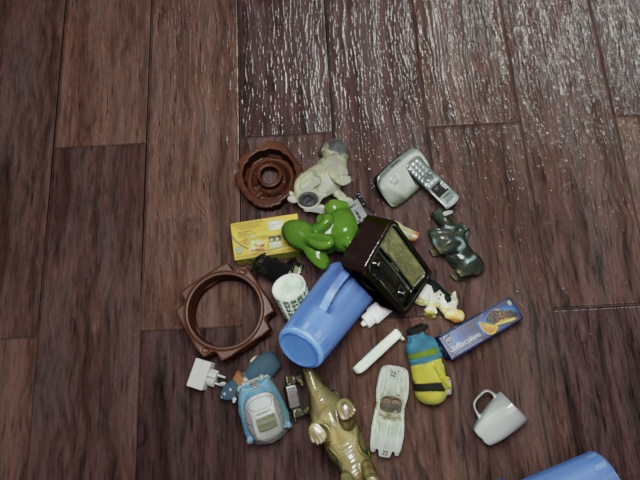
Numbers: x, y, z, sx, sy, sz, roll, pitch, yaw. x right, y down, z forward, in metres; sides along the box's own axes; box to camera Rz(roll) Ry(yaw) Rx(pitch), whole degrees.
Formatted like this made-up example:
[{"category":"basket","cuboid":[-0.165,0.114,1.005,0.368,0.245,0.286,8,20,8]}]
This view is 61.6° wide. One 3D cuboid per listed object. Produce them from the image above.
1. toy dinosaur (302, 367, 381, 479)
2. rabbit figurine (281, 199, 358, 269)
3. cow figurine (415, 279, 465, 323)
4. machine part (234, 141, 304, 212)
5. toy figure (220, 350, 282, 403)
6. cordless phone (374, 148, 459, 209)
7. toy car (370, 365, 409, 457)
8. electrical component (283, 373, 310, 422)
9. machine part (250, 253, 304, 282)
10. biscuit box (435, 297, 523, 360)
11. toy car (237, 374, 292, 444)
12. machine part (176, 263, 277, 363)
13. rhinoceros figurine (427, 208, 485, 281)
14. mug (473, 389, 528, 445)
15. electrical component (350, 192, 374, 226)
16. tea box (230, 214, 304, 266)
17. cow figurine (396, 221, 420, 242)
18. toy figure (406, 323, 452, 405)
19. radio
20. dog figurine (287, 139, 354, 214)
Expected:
[{"category":"toy dinosaur","cuboid":[0.032,0.395,1.147,0.105,0.198,0.471,-21,75,-4]},{"category":"rabbit figurine","cuboid":[-0.003,-0.004,1.252,0.170,0.121,0.159,-3,39,-15]},{"category":"cow figurine","cuboid":[0.270,0.135,1.285,0.167,0.068,0.098,19,70,5]},{"category":"machine part","cuboid":[-0.129,-0.161,1.378,0.179,0.056,0.179,0,76,1]},{"category":"toy figure","cuboid":[-0.161,0.320,1.245,0.154,0.057,0.064,-36,40,-4]},{"category":"cordless phone","cuboid":[0.239,-0.122,1.334,0.146,0.088,0.184,-40,72,-9]},{"category":"toy car","cuboid":[0.158,0.387,1.221,0.074,0.056,0.201,9,75,3]},{"category":"electrical component","cuboid":[-0.054,0.357,1.223,0.045,0.078,0.102,-11,69,-10]},{"category":"machine part","cuboid":[-0.099,0.072,1.292,0.138,0.039,0.084,23,78,-36]},{"category":"biscuit box","cuboid":[0.372,0.209,1.264,0.203,0.059,0.063,-28,77,-6]},{"category":"toy car","cuboid":[-0.120,0.384,1.183,0.109,0.103,0.161,-16,104,-14]},{"category":"machine part","cuboid":[-0.220,0.171,1.273,0.201,0.087,0.201,-33,75,-7]},{"category":"rhinoceros figurine","cuboid":[0.328,0.009,1.313,0.112,0.073,0.190,-30,76,-6]},{"category":"mug","cuboid":[0.388,0.397,1.202,0.109,0.081,0.107,44,90,6]},{"category":"electrical component","cuboid":[0.096,-0.051,1.348,0.075,0.047,0.119,-23,74,-4]},{"category":"tea box","cuboid":[-0.129,0.000,1.327,0.170,0.068,0.098,-7,74,0]},{"category":"cow figurine","cuboid":[0.139,0.036,1.304,0.127,0.085,0.195,32,80,3]},{"category":"toy figure","cuboid":[0.243,0.286,1.236,0.089,0.082,0.180,-22,82,16]},{"category":"radio","cuboid":[0.148,0.060,1.173,0.073,0.229,0.131,19,70,45]},{"category":"dog figurine","cuboid":[-0.002,-0.170,1.346,0.172,0.121,0.191,-3,46,-8]}]
